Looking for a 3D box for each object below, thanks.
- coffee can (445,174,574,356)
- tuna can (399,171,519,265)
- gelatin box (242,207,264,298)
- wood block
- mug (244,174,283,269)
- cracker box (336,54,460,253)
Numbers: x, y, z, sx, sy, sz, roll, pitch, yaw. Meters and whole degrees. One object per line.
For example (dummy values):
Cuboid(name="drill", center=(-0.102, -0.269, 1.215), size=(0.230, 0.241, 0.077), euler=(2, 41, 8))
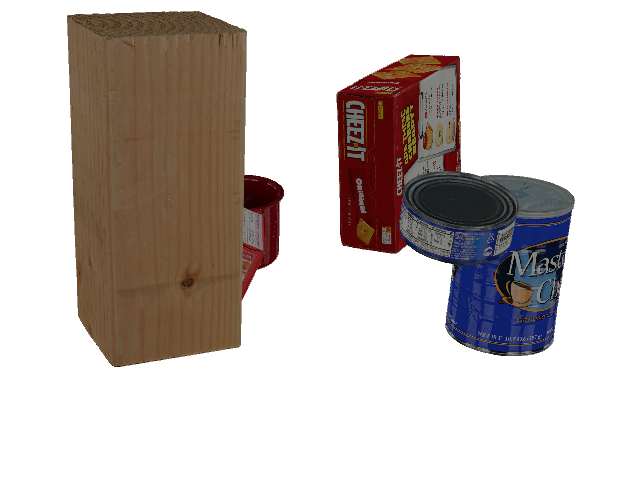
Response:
Cuboid(name="coffee can", center=(0.173, 0.021, 0.985), size=(0.103, 0.140, 0.103), euler=(3, 21, -1))
Cuboid(name="tuna can", center=(0.101, -0.017, 0.788), size=(0.086, 0.034, 0.086), euler=(4, 30, -3))
Cuboid(name="gelatin box", center=(-0.076, 0.018, 0.914), size=(0.030, 0.073, 0.089), euler=(22, 20, -14))
Cuboid(name="wood block", center=(-0.105, -0.036, 0.682), size=(0.090, 0.206, 0.090), euler=(-7, 22, -25))
Cuboid(name="mug", center=(-0.099, -0.017, 1.198), size=(0.117, 0.081, 0.093), euler=(-7, 29, -14))
Cuboid(name="cracker box", center=(0.087, -0.100, 1.138), size=(0.072, 0.164, 0.213), euler=(6, 21, 24))
